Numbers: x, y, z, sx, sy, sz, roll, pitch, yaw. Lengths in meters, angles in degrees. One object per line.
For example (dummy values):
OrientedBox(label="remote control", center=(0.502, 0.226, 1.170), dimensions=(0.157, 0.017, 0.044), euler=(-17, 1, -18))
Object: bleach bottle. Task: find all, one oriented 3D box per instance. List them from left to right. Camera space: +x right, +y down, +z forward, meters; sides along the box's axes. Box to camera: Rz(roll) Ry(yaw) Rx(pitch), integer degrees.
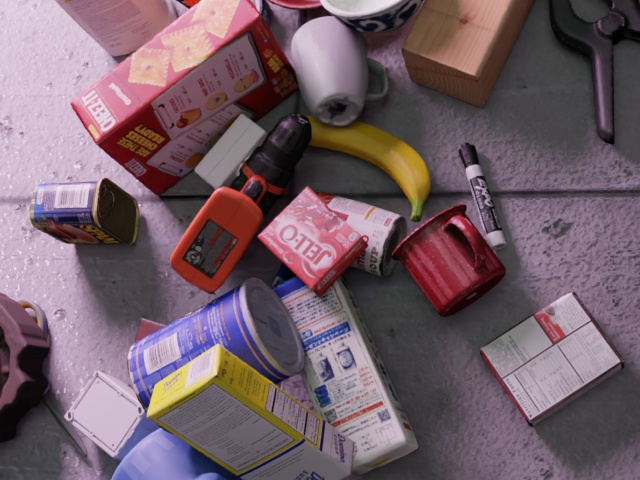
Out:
OrientedBox(label="bleach bottle", center=(-0.249, -0.291, 1.174), dimensions=(0.102, 0.250, 0.068), euler=(-23, 71, 7))

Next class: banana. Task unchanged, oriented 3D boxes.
OrientedBox(label="banana", center=(0.049, -0.094, 1.149), dimensions=(0.198, 0.037, 0.069), euler=(34, 55, 25))

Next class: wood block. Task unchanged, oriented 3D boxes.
OrientedBox(label="wood block", center=(0.175, -0.262, 1.145), dimensions=(0.091, 0.090, 0.206), euler=(24, 82, 18))

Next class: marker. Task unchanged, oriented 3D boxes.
OrientedBox(label="marker", center=(0.170, -0.048, 1.124), dimensions=(0.020, 0.020, 0.121), euler=(-18, 71, 9))

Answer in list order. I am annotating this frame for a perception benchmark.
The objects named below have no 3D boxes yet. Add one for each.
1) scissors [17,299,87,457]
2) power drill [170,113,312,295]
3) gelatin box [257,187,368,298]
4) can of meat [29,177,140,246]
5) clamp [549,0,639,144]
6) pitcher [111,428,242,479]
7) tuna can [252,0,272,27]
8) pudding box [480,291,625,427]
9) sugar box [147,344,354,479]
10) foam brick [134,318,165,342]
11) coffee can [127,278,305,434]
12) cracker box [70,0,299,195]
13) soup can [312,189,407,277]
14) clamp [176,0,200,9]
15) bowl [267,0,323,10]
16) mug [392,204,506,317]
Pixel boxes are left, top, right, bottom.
OrientedBox(label="scissors", center=(-0.304, 0.144, 1.190), dimensions=(0.202, 0.016, 0.096), euler=(35, 90, 21))
OrientedBox(label="power drill", center=(-0.075, -0.036, 1.069), dimensions=(0.057, 0.187, 0.185), euler=(33, 109, -1))
OrientedBox(label="gelatin box", center=(-0.007, 0.001, 1.069), dimensions=(0.073, 0.030, 0.089), euler=(-45, 61, -1))
OrientedBox(label="can of meat", center=(-0.261, -0.030, 1.185), dimensions=(0.084, 0.102, 0.057), euler=(-1, 74, 16))
OrientedBox(label="clamp", center=(0.319, -0.223, 1.126), dimensions=(0.164, 0.036, 0.210), euler=(-30, 70, 4))
OrientedBox(label="pitcher", center=(-0.091, 0.286, 1.029), dimensions=(0.243, 0.144, 0.149), euler=(39, 101, 26))
OrientedBox(label="tuna can", center=(-0.102, -0.261, 1.244), dimensions=(0.086, 0.033, 0.086), euler=(-4, 74, 13))
OrientedBox(label="pudding box", center=(0.228, 0.117, 1.053), dimensions=(0.113, 0.039, 0.090), euler=(-34, 70, 5))
OrientedBox(label="sugar box", center=(-0.061, 0.174, 0.982), dimensions=(0.093, 0.176, 0.048), euler=(-33, 33, 31))
OrientedBox(label="foam brick", center=(-0.156, 0.121, 1.141), dimensions=(0.078, 0.053, 0.051), euler=(14, 79, 17))
OrientedBox(label="coffee can", center=(-0.100, 0.113, 1.035), dimensions=(0.140, 0.102, 0.103), euler=(-29, 70, 17))
OrientedBox(label="cracker box", center=(-0.140, -0.161, 1.157), dimensions=(0.214, 0.164, 0.072), euler=(-37, 67, 2))
OrientedBox(label="soup can", center=(0.032, -0.007, 1.121), dimensions=(0.102, 0.068, 0.068), euler=(18, 80, 18))
OrientedBox(label="clamp", center=(-0.165, -0.337, 1.264), dimensions=(0.120, 0.039, 0.171), euler=(-13, 52, 19))
OrientedBox(label="bowl", center=(-0.005, -0.326, 1.226), dimensions=(0.162, 0.055, 0.162), euler=(-4, 74, 13))
OrientedBox(label="mug", center=(0.135, 0.018, 1.067), dimensions=(0.093, 0.117, 0.081), euler=(-27, 73, -25))
